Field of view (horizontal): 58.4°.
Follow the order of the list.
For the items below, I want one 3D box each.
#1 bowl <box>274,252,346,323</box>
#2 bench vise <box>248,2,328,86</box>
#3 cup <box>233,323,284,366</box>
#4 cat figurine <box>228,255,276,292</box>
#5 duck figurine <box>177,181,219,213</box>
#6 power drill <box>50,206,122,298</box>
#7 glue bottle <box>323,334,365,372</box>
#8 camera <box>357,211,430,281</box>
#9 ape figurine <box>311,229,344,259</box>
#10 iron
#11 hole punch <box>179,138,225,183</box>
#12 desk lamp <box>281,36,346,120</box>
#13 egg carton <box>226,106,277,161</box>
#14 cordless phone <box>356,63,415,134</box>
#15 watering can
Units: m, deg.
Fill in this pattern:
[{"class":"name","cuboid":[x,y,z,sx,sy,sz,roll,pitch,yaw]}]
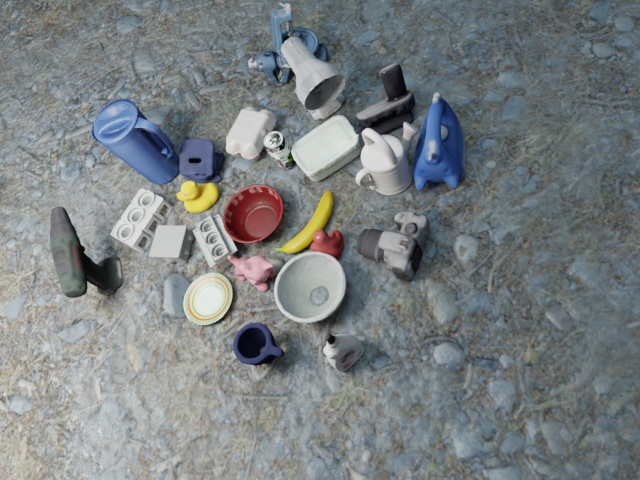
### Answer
[{"class":"bowl","cuboid":[-0.013,0.115,1.284,0.167,0.075,0.167,-7,64,16]},{"class":"bench vise","cuboid":[-0.098,-0.511,1.516,0.207,0.220,0.121,-35,60,2]},{"class":"cup","cuboid":[-0.119,0.239,1.252,0.117,0.095,0.092,12,71,24]},{"class":"cat figurine","cuboid":[-0.158,0.065,1.332,0.127,0.118,0.067,22,75,26]},{"class":"duck figurine","cuboid":[-0.322,-0.124,1.495,0.104,0.086,0.077,-26,61,7]},{"class":"power drill","cuboid":[-0.593,0.050,1.438,0.075,0.209,0.229,-23,61,8]},{"class":"glue bottle","cuboid":[0.039,0.219,1.161,0.078,0.173,0.037,-46,60,-5]},{"class":"camera","cuboid":[0.157,0.000,1.262,0.136,0.101,0.143,15,72,25]},{"class":"ape figurine","cuboid":[0.012,0.005,1.315,0.077,0.092,0.076,-15,63,13]},{"class":"iron","cuboid":[0.269,-0.248,1.313,0.118,0.142,0.258,-1,66,19]},{"class":"hole punch","cuboid":[-0.321,-0.210,1.531,0.108,0.091,0.101,3,67,20]},{"class":"desk lamp","cuboid":[-0.017,-0.397,1.439,0.118,0.214,0.202,-35,60,2]},{"class":"egg carton","cuboid":[-0.182,-0.285,1.529,0.107,0.069,0.150,16,73,25]},{"class":"cordless phone","cuboid":[0.148,-0.346,1.375,0.147,0.185,0.094,-27,60,6]},{"class":"watering can","cuboid":[0.148,-0.195,1.300,0.100,0.194,0.173,23,76,27]}]
